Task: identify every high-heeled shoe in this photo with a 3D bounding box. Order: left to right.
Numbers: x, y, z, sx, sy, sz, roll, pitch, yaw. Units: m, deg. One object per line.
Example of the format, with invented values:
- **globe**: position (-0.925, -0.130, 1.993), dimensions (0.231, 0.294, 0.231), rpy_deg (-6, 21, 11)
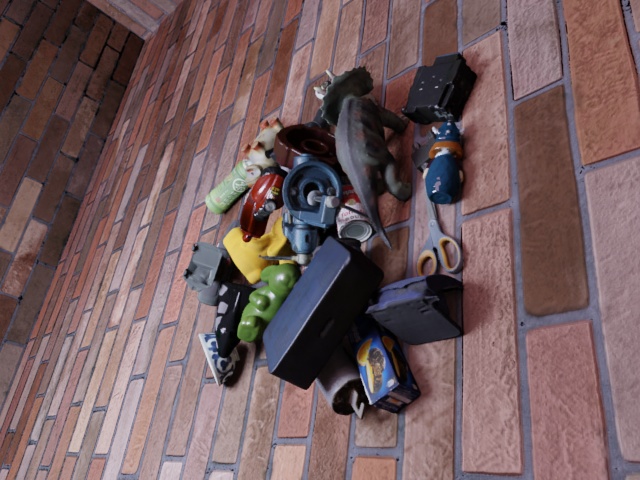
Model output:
- **high-heeled shoe**: position (-0.199, 0.173, 1.211), dimensions (0.249, 0.086, 0.145), rpy_deg (-178, 102, -81)

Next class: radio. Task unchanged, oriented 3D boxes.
- **radio**: position (-0.002, 0.112, 0.876), dimensions (0.229, 0.073, 0.131), rpy_deg (-56, 21, 7)

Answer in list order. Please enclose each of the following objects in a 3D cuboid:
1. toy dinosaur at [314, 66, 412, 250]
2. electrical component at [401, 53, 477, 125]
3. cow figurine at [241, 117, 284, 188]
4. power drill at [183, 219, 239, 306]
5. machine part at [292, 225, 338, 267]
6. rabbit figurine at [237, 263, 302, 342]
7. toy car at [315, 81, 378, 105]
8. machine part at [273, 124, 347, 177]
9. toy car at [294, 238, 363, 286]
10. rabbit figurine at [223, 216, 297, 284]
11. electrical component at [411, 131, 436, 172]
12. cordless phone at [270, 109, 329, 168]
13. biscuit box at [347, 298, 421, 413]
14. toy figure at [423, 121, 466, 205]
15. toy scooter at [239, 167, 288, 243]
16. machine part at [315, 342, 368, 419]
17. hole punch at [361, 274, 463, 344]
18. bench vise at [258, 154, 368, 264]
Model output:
- **toy dinosaur**: position (0.081, -0.188, 1.040), dimensions (0.131, 0.192, 0.405), rpy_deg (-36, 41, 34)
- **electrical component**: position (0.233, -0.295, 1.042), dimensions (0.115, 0.058, 0.134), rpy_deg (11, 75, 51)
- **cow figurine**: position (-0.137, -0.211, 1.400), dimensions (0.086, 0.127, 0.195), rpy_deg (-9, 45, 47)
- **power drill**: position (-0.254, 0.048, 1.305), dimensions (0.207, 0.086, 0.232), rpy_deg (107, -178, -88)
- **machine part**: position (-0.002, -0.003, 1.144), dimensions (0.139, 0.039, 0.084), rpy_deg (-55, 41, 5)
- **rabbit figurine**: position (-0.078, 0.115, 1.088), dimensions (0.159, 0.121, 0.170), rpy_deg (-87, 22, -64)
- **toy car**: position (0.059, -0.331, 1.264), dimensions (0.202, 0.073, 0.056), rpy_deg (26, 86, 55)
- **machine part**: position (-0.014, -0.190, 1.172), dimensions (0.179, 0.179, 0.056), rpy_deg (-114, 34, -49)
- **toy car**: position (0.030, 0.078, 0.996), dimensions (0.103, 0.109, 0.161), rpy_deg (49, 116, 33)
- **rabbit figurine**: position (-0.112, 0.009, 1.209), dimensions (0.173, 0.121, 0.163), rpy_deg (-38, 35, -2)
- **electrical component**: position (0.206, -0.163, 1.013), dimensions (0.063, 0.021, 0.094), rpy_deg (-38, 40, 27)
- **cordless phone**: position (-0.038, -0.263, 1.350), dimensions (0.147, 0.088, 0.184), rpy_deg (-22, 39, 42)
- **biscuit box**: position (0.092, 0.177, 0.881), dimensions (0.059, 0.062, 0.203), rpy_deg (-44, 39, 20)
- **toy figure**: position (0.219, -0.138, 0.946), dimensions (0.058, 0.064, 0.154), rpy_deg (135, 150, -62)
- **toy scooter**: position (-0.126, -0.068, 1.146), dimensions (0.184, 0.075, 0.135), rpy_deg (-36, 33, 57)
- **machine part**: position (0.019, 0.216, 0.930), dimensions (0.079, 0.079, 0.243), rpy_deg (-54, 37, 9)
- **hole punch**: position (0.150, 0.092, 0.831), dimensions (0.142, 0.115, 0.092), rpy_deg (-18, 44, 43)
- **bench vise**: position (-0.015, -0.053, 1.017), dimensions (0.241, 0.129, 0.223), rpy_deg (-162, 85, -70)
